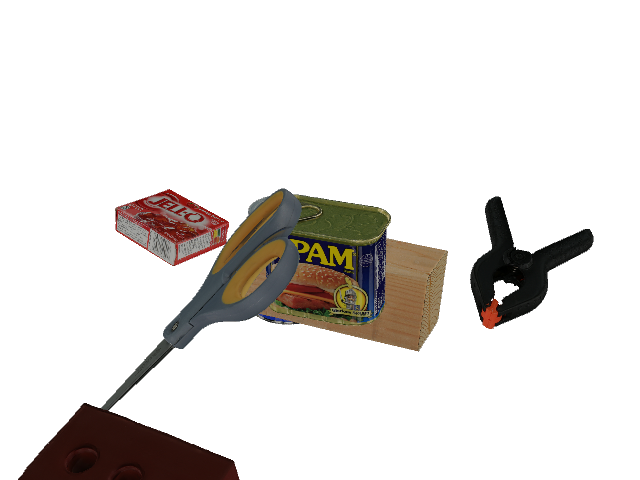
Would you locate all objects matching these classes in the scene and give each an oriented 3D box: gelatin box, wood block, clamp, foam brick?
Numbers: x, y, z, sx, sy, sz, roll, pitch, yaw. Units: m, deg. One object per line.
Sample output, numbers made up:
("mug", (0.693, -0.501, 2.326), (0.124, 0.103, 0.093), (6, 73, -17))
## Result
("gelatin box", (-0.147, -0.015, 1.055), (0.089, 0.030, 0.073), (29, 34, 31))
("wood block", (0.026, 0.045, 1.186), (0.206, 0.091, 0.090), (12, 23, 17))
("clamp", (0.199, 0.020, 1.122), (0.120, 0.039, 0.171), (25, 48, 27))
("foam brick", (-0.076, 0.113, 0.437), (0.078, 0.051, 0.053), (16, 43, 22))

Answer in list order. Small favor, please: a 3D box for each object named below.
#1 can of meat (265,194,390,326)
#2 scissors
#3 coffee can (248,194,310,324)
("can of meat", (0.004, 0.017, 0.861), (0.102, 0.084, 0.057), (10, 32, 18))
("scissors", (-0.074, 0.055, 0.633), (0.016, 0.202, 0.096), (37, 4, -24))
("coffee can", (-0.042, 0.023, 1.388), (0.103, 0.140, 0.103), (0, 26, 0))
